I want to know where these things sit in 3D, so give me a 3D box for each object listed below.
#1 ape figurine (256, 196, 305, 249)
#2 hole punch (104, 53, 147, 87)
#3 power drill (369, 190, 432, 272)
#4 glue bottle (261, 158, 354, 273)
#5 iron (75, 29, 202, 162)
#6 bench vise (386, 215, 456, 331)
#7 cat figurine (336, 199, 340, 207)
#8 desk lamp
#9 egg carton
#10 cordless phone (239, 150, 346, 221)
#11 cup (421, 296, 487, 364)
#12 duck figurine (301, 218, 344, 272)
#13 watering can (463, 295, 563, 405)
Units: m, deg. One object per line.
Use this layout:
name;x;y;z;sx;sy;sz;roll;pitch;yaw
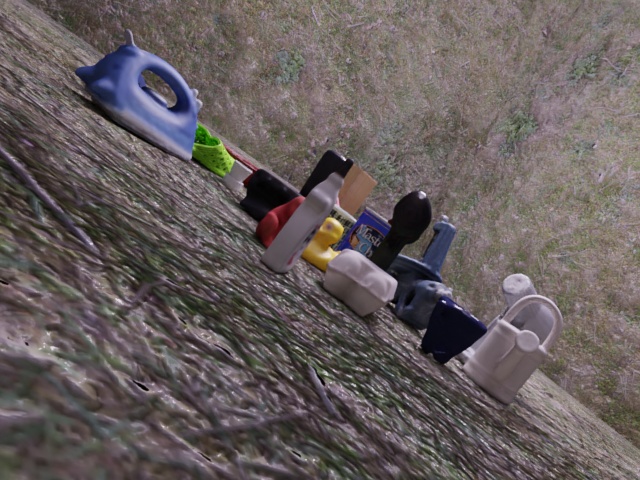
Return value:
ape figurine;-0.049;-0.026;0.865;0.078;0.092;0.076;34;5;-24
hole punch;-0.380;-0.296;1.126;0.100;0.091;0.109;38;5;26
power drill;0.125;0.012;1.017;0.075;0.208;0.230;37;5;9
glue bottle;-0.010;-0.035;0.743;0.037;0.173;0.078;36;5;4
iron;-0.294;-0.255;1.036;0.118;0.141;0.259;40;6;39
bench vise;0.224;0.063;1.152;0.122;0.219;0.206;32;7;-43
cat figurine;0.007;-0.049;1.306;0.067;0.117;0.127;32;6;-36
desk lamp;0.387;0.182;1.191;0.204;0.213;0.117;32;6;-41
egg carton;0.063;0.067;0.890;0.107;0.069;0.150;37;5;11
cordless phone;-0.045;-0.102;1.055;0.147;0.185;0.094;37;5;10
cup;0.201;0.148;0.924;0.118;0.095;0.091;31;7;-44
duck figurine;0.009;0.004;1.017;0.105;0.086;0.077;33;6;-34
watering can;0.352;0.187;1.013;0.101;0.194;0.173;35;5;-6
